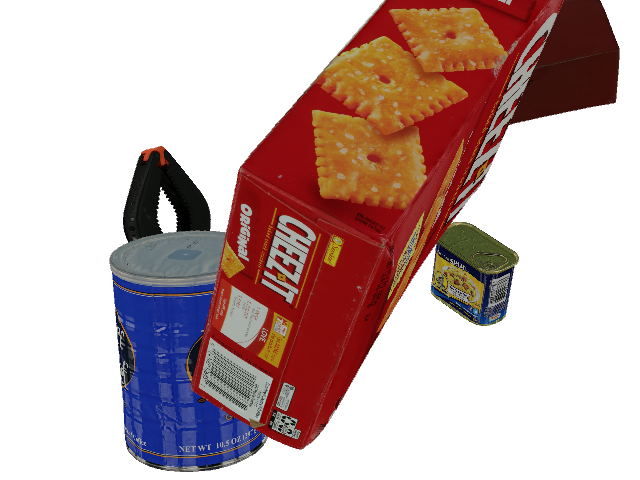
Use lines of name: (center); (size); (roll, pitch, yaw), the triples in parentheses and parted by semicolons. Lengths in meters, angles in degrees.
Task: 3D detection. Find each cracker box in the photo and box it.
cracker box: (0.031, -0.027, 0.506); (0.072, 0.164, 0.213); (30, 50, 10)

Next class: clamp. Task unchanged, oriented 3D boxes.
clamp: (-0.130, 0.015, 1.017); (0.036, 0.210, 0.164); (-7, 0, 45)

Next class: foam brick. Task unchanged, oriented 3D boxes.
foam brick: (0.142, -0.113, 0.670); (0.078, 0.051, 0.053); (-11, -33, 3)

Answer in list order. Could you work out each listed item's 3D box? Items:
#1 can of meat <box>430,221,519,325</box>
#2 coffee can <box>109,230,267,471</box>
can of meat: (0.177, 0.040, 1.245); (0.057, 0.084, 0.102); (-22, 41, -32)
coffee can: (-0.090, 0.074, 0.745); (0.103, 0.140, 0.103); (-1, 17, 0)
